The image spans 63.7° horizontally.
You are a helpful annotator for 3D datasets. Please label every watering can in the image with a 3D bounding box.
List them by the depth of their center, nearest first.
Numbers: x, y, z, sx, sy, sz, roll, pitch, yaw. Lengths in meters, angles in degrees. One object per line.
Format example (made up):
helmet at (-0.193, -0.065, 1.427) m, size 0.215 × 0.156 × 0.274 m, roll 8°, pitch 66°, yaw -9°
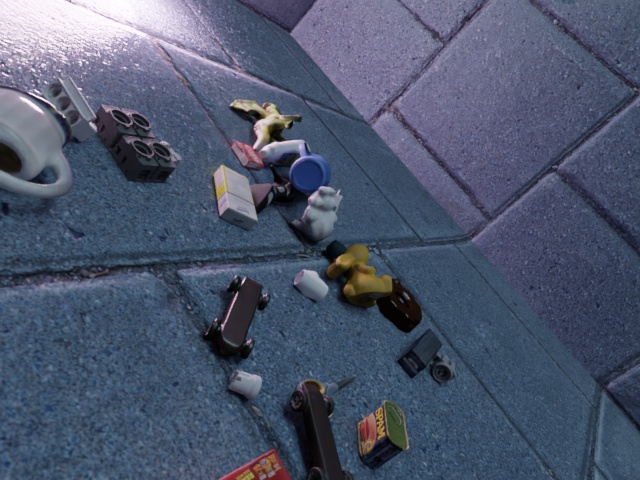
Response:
watering can at (-0.554, -0.194, 0.833) m, size 0.344 × 0.103 × 0.229 m, roll 35°, pitch 24°, yaw -21°

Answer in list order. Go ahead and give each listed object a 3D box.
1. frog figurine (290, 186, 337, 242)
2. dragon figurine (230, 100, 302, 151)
frog figurine at (0.005, -0.075, 1.495) m, size 0.137 × 0.157 × 0.125 m, roll 14°, pitch 39°, yaw -52°
dragon figurine at (-0.216, -0.420, 1.829) m, size 0.244 × 0.120 × 0.416 m, roll 30°, pitch 28°, yaw 10°
